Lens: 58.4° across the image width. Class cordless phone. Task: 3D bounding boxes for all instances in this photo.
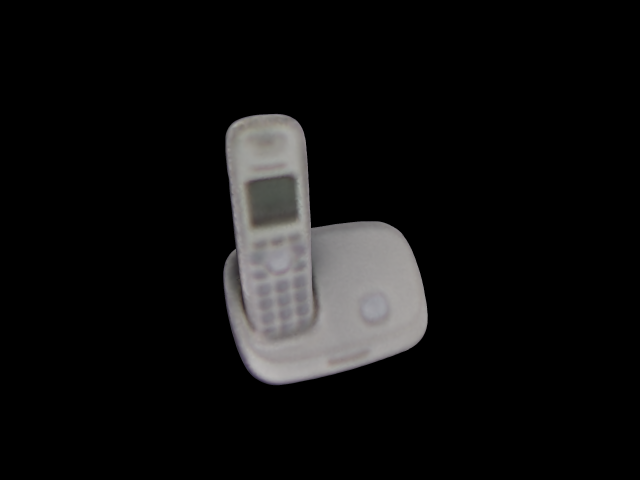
[{"bbox_3d":[0.004,0.001,0.400,0.148,0.185,0.094,-12,33,-19],"label":"cordless phone"}]
